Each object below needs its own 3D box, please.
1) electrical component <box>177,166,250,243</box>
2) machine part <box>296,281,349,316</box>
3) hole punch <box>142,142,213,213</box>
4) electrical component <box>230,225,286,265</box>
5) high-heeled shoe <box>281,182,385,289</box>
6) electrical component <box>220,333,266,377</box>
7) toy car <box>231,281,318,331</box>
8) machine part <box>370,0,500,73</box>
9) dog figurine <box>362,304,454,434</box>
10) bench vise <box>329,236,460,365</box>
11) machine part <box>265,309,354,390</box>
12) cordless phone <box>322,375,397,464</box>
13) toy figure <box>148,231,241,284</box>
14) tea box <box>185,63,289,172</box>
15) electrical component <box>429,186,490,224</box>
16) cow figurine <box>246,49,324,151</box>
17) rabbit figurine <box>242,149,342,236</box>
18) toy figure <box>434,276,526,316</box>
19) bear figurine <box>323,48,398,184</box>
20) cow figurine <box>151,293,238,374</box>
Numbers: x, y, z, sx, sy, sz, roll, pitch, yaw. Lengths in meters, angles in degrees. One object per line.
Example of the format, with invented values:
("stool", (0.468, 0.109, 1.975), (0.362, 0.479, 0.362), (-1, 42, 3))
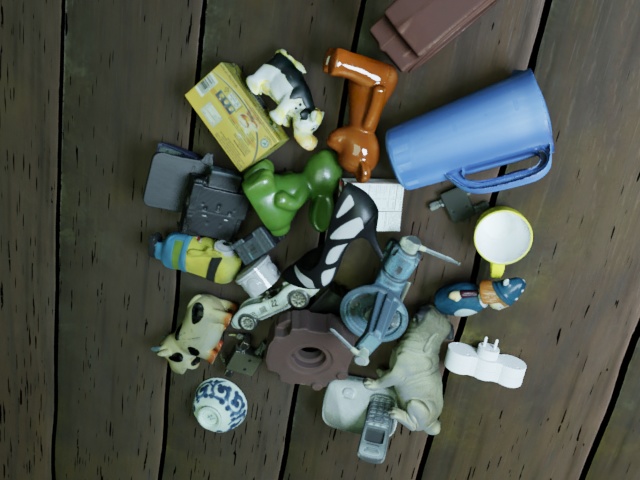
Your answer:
("electrical component", (-0.193, -0.068, 0.992), (0.115, 0.058, 0.134), (9, 113, -27))
("machine part", (0.001, 0.139, 1.037), (0.084, 0.039, 0.139), (45, 112, 5))
("hole punch", (-0.270, -0.117, 1.020), (0.116, 0.092, 0.142), (13, 107, -23))
("electrical component", (-0.118, 0.007, 0.988), (0.075, 0.119, 0.047), (-33, 95, 17))
("high-heeled shoe", (-0.002, -0.003, 0.903), (0.249, 0.086, 0.145), (-18, 114, 34))
("electrical component", (-0.161, 0.236, 1.102), (0.078, 0.045, 0.102), (16, 113, -20))
("toy car", (-0.086, 0.115, 1.032), (0.202, 0.073, 0.056), (-26, 101, 19))
("machine part", (0.178, -0.333, 0.777), (0.201, 0.201, 0.087), (-39, 95, 20))
("dog figurine", (0.196, 0.230, 0.963), (0.172, 0.121, 0.190), (41, 110, 6))
("bench vise", (0.107, 0.108, 0.905), (0.129, 0.241, 0.223), (36, 126, -4))
("machine part", (-0.020, 0.208, 1.014), (0.179, 0.056, 0.179), (1, 127, 1))
("cordless phone", (0.068, 0.339, 0.996), (0.147, 0.184, 0.088), (10, 111, 11))
("toy figure", (-0.241, 0.030, 1.047), (0.180, 0.082, 0.089), (8, 124, 5))
("tea box", (-0.146, -0.219, 0.960), (0.098, 0.068, 0.169), (-33, 96, 20))
("electrical component", (0.240, -0.060, 0.930), (0.094, 0.021, 0.063), (-23, 99, 18))
("cow figurine", (-0.043, -0.241, 0.932), (0.098, 0.068, 0.167), (-39, 93, 14))
("rabbit figurine", (-0.032, -0.086, 0.946), (0.170, 0.121, 0.159), (-28, 101, 4))
("toy figure", (0.268, 0.093, 0.896), (0.155, 0.064, 0.057), (-14, 98, 41))
("bear figurine", (0.050, -0.202, 0.885), (0.132, 0.120, 0.195), (14, 110, -11))
("cow figurine", (-0.259, 0.193, 1.093), (0.127, 0.085, 0.194), (26, 112, 0))
